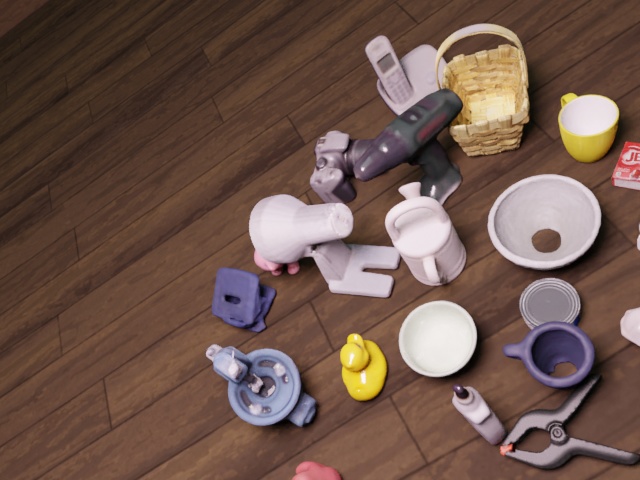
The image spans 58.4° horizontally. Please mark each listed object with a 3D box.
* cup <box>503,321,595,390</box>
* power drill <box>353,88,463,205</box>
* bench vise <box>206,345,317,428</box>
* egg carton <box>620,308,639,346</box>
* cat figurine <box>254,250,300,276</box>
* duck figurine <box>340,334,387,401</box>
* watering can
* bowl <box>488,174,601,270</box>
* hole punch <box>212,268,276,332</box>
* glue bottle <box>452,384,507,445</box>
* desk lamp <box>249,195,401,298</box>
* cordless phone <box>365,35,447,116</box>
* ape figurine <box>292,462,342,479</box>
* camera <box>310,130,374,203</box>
[{"bbox_3d":[0.322,0.172,0.804,0.117,0.095,0.092,-1,61,27],"label":"cup"},{"bbox_3d":[0.172,-0.142,1.004,0.230,0.209,0.075,-49,51,-7],"label":"power drill"},{"bbox_3d":[-0.129,0.227,0.929,0.206,0.220,0.121,3,63,29],"label":"bench vise"},{"bbox_3d":[0.490,0.124,0.760,0.107,0.070,0.149,-48,51,-6],"label":"egg carton"},{"bbox_3d":[-0.086,0.014,1.104,0.067,0.118,0.128,-5,59,26],"label":"cat figurine"},{"bbox_3d":[0.062,0.203,0.929,0.077,0.086,0.104,-11,57,22],"label":"duck figurine"},{"bbox_3d":[0.165,-0.015,0.939,0.101,0.195,0.172,-37,51,4],"label":"watering can"},{"bbox_3d":[0.358,-0.017,0.914,0.167,0.075,0.167,-13,56,21],"label":"bowl"},{"bbox_3d":[-0.153,0.114,1.095,0.108,0.091,0.101,8,66,32],"label":"hole punch"},{"bbox_3d":[0.208,0.227,0.780,0.037,0.174,0.078,-43,51,-1],"label":"glue bottle"},{"bbox_3d":[0.009,0.004,0.997,0.202,0.214,0.118,2,63,29],"label":"desk lamp"},{"bbox_3d":[0.173,-0.351,1.147,0.147,0.186,0.094,-40,51,1],"label":"cordless phone"},{"bbox_3d":[-0.012,0.370,0.861,0.076,0.092,0.078,-16,55,19],"label":"ape figurine"},{"bbox_3d":[0.059,-0.156,1.143,0.136,0.101,0.143,0,61,28],"label":"camera"}]
